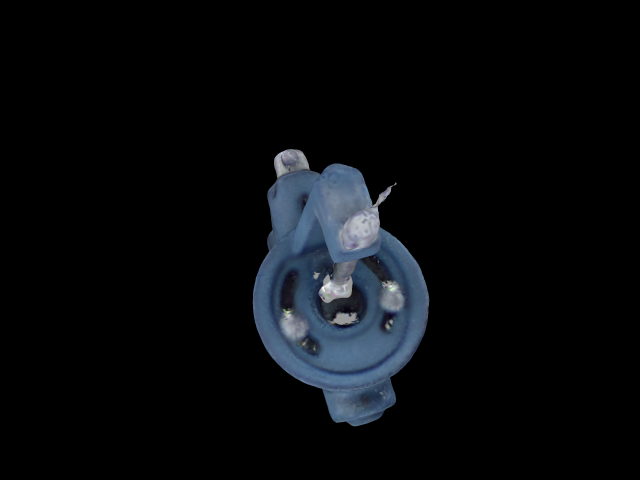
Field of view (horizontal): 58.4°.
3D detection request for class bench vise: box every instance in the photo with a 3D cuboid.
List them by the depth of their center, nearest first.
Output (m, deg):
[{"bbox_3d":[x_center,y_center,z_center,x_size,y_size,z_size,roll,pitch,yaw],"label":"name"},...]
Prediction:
[{"bbox_3d":[-0.006,0.007,0.396,0.122,0.220,0.207,-31,62,-18],"label":"bench vise"}]
